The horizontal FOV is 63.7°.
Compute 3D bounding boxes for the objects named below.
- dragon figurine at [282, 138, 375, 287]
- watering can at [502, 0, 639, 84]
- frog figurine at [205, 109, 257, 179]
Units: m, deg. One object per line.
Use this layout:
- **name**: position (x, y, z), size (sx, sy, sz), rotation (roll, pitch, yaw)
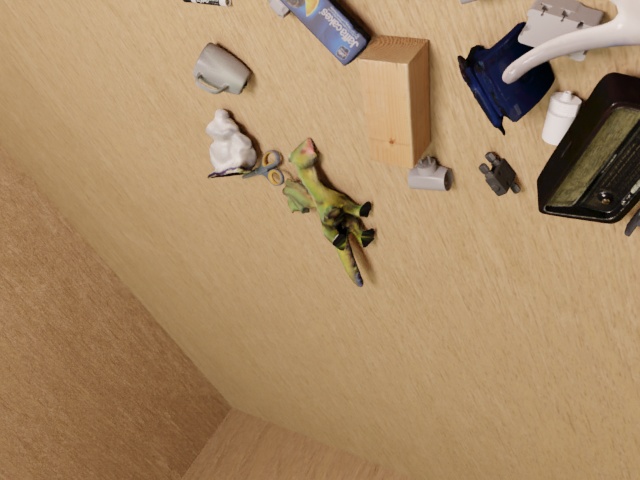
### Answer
- **dragon figurine**: position (0.004, -0.063, 1.261), size (0.246, 0.123, 0.400), rotation (36, 149, 36)
- **watering can**: position (0.387, -0.278, 0.578), size (0.225, 0.106, 0.340), rotation (36, 129, 6)
- **frog figurine**: position (-0.222, -0.237, 1.262), size (0.137, 0.123, 0.159), rotation (-6, 91, 56)
